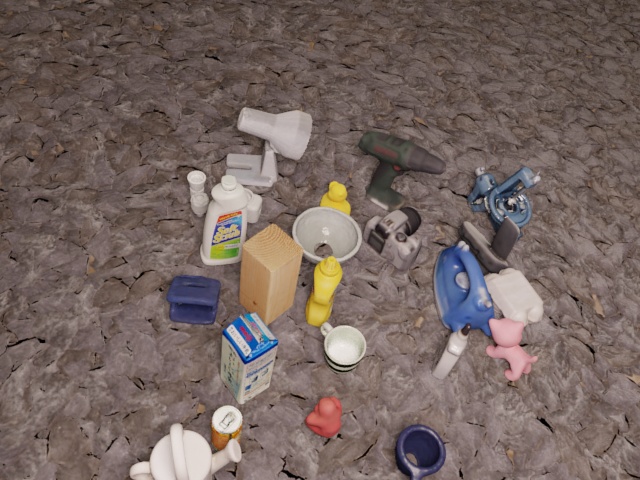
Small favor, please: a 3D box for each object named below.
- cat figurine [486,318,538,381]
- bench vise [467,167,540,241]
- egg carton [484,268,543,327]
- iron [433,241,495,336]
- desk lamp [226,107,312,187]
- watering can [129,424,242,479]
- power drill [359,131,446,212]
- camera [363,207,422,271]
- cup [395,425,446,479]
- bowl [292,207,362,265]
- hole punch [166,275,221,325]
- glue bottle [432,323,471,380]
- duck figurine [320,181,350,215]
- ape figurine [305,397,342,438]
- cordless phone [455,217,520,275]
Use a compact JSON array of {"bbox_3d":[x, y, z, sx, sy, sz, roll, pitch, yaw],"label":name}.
[{"bbox_3d":[0.417,0.225,1.243,0.067,0.118,0.127,-25,61,-27],"label":"cat figurine"},{"bbox_3d":[0.464,-0.121,1.461,0.122,0.220,0.207,-33,64,-31],"label":"bench vise"},{"bbox_3d":[0.453,0.138,1.351,0.107,0.069,0.150,-15,57,-22],"label":"egg carton"},{"bbox_3d":[0.333,0.090,1.318,0.119,0.141,0.258,-1,52,-12],"label":"iron"},{"bbox_3d":[-0.132,-0.237,1.438,0.203,0.213,0.118,2,52,-9],"label":"desk lamp"},{"bbox_3d":[-0.223,0.367,0.953,0.173,0.194,0.100,-24,60,-27],"label":"watering can"},{"bbox_3d":[0.194,-0.173,1.455,0.229,0.208,0.076,32,53,15],"label":"power drill"},{"bbox_3d":[0.201,-0.022,1.407,0.137,0.101,0.143,-34,65,-31],"label":"camera"},{"bbox_3d":[0.175,0.414,1.060,0.091,0.095,0.118,17,51,2],"label":"cup"},{"bbox_3d":[0.013,0.005,1.365,0.167,0.075,0.167,6,51,-7],"label":"bowl"},{"bbox_3d":[-0.267,0.115,1.211,0.109,0.091,0.101,5,51,-7],"label":"hole punch"},{"bbox_3d":[0.277,0.221,1.183,0.037,0.173,0.078,23,51,8],"label":"glue bottle"},{"bbox_3d":[0.044,-0.100,1.447,0.078,0.086,0.104,-6,53,-16],"label":"duck figurine"},{"bbox_3d":[0.011,0.331,1.095,0.078,0.092,0.076,-12,55,-19],"label":"ape figurine"},{"bbox_3d":[0.412,-0.012,1.386,0.094,0.185,0.147,-23,60,-26],"label":"cordless phone"}]
